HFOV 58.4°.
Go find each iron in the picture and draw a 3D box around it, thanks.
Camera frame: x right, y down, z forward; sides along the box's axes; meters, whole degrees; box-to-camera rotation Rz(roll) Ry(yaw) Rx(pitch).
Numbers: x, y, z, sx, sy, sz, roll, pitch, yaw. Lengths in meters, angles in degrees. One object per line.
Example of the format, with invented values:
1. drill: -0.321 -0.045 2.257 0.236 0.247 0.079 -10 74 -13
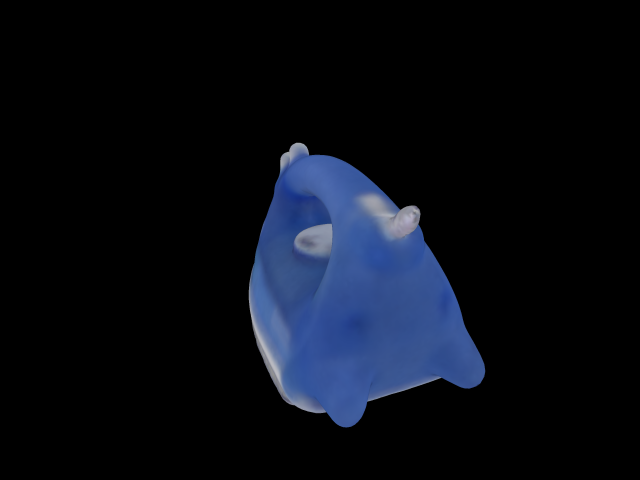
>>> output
1. iron: 0.004 0.001 0.400 0.119 0.141 0.257 -11 29 -20
